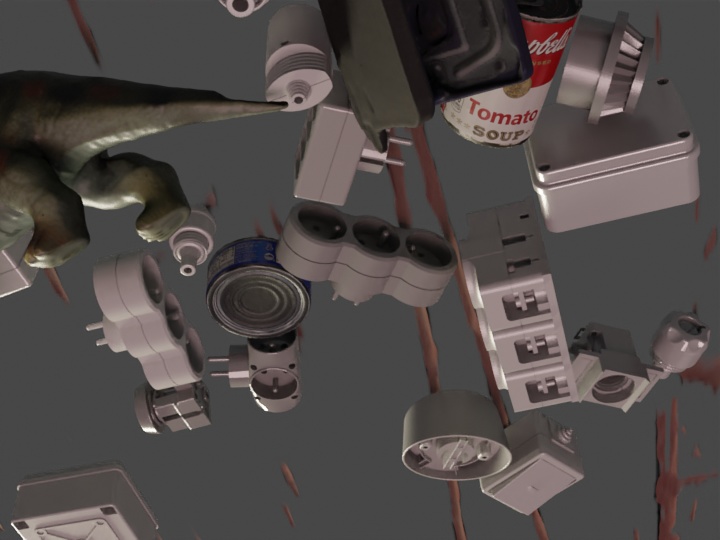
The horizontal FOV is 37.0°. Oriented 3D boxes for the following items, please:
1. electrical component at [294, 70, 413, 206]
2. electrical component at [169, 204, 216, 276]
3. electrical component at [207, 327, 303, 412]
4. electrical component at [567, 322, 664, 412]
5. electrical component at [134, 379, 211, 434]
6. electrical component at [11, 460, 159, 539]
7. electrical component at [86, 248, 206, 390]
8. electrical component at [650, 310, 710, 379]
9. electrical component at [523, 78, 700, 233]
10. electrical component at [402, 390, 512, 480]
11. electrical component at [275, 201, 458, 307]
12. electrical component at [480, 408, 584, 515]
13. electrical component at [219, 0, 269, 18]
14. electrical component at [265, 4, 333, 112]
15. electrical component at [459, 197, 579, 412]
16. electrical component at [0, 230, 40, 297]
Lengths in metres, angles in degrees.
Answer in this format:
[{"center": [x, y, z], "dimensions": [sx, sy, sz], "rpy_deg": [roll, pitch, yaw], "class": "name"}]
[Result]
[{"center": [-0.001, -0.090, 0.764], "dimensions": [0.076, 0.047, 0.083], "rpy_deg": [10, 132, -12], "class": "electrical component"}, {"center": [-0.128, -0.021, 0.813], "dimensions": [0.035, 0.061, 0.035], "rpy_deg": [-1, 133, -1], "class": "electrical component"}, {"center": [-0.091, 0.082, 0.924], "dimensions": [0.079, 0.044, 0.077], "rpy_deg": [-2, 133, 0], "class": "electrical component"}, {"center": [0.213, 0.081, 0.924], "dimensions": [0.081, 0.063, 0.042], "rpy_deg": [14, 132, -15], "class": "electrical component"}, {"center": [-0.166, 0.117, 0.953], "dimensions": [0.055, 0.048, 0.066], "rpy_deg": [-16, 139, 6], "class": "electrical component"}, {"center": [-0.270, 0.247, 1.064], "dimensions": [0.109, 0.056, 0.108], "rpy_deg": [-11, 133, 8], "class": "electrical component"}, {"center": [-0.186, 0.046, 0.880], "dimensions": [0.074, 0.052, 0.138], "rpy_deg": [-13, 132, 10], "class": "electrical component"}, {"center": [0.272, 0.068, 0.929], "dimensions": [0.043, 0.043, 0.062], "rpy_deg": [9, 133, -11], "class": "electrical component"}, {"center": [0.176, -0.082, 0.759], "dimensions": [0.113, 0.078, 0.057], "rpy_deg": [-13, 135, 10], "class": "electrical component"}, {"center": [0.087, 0.158, 0.990], "dimensions": [0.099, 0.064, 0.099], "rpy_deg": [-2, 133, -2], "class": "electrical component"}, {"center": [0.000, 0.000, 0.845], "dimensions": [0.138, 0.052, 0.073], "rpy_deg": [14, 130, -14], "class": "electrical component"}, {"center": [0.166, 0.181, 1.018], "dimensions": [0.062, 0.061, 0.096], "rpy_deg": [32, 124, -28], "class": "electrical component"}, {"center": [-0.073, -0.180, 0.665], "dimensions": [0.048, 0.062, 0.048], "rpy_deg": [-1, 133, -1], "class": "electrical component"}, {"center": [-0.040, -0.133, 0.698], "dimensions": [0.043, 0.081, 0.043], "rpy_deg": [-1, 133, -1], "class": "electrical component"}, {"center": [0.126, 0.031, 0.855], "dimensions": [0.062, 0.089, 0.150], "rpy_deg": [-13, 133, 9], "class": "electrical component"}, {"center": [-0.292, -0.019, 0.818], "dimensions": [0.066, 0.047, 0.076], "rpy_deg": [-19, 123, 14], "class": "electrical component"}]
